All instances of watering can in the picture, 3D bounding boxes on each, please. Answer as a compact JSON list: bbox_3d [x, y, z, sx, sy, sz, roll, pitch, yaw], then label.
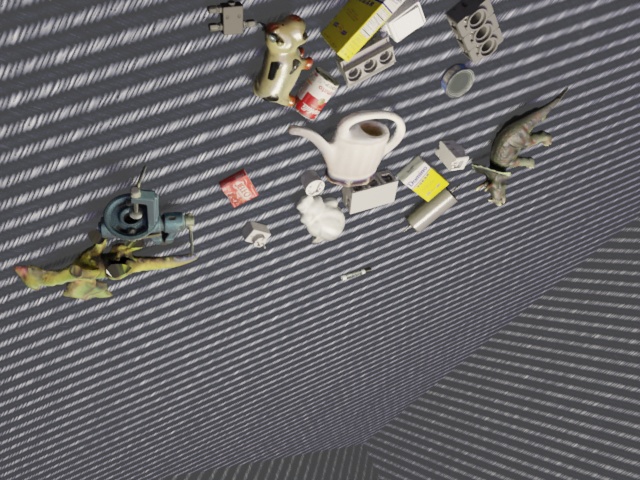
[{"bbox_3d":[0.062,-0.236,1.327,0.349,0.106,0.219,-12,141,-25],"label":"watering can"}]

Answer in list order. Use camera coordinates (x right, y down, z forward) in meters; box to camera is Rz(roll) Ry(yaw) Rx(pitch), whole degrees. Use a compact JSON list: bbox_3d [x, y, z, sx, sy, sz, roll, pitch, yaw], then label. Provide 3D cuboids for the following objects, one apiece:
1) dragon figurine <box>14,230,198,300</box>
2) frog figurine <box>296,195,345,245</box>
[{"bbox_3d":[-0.549,0.087,1.328,0.409,0.124,0.239,8,148,-38],"label":"dragon figurine"},{"bbox_3d":[0.005,-0.075,1.481,0.140,0.123,0.156,-51,143,-28],"label":"frog figurine"}]
